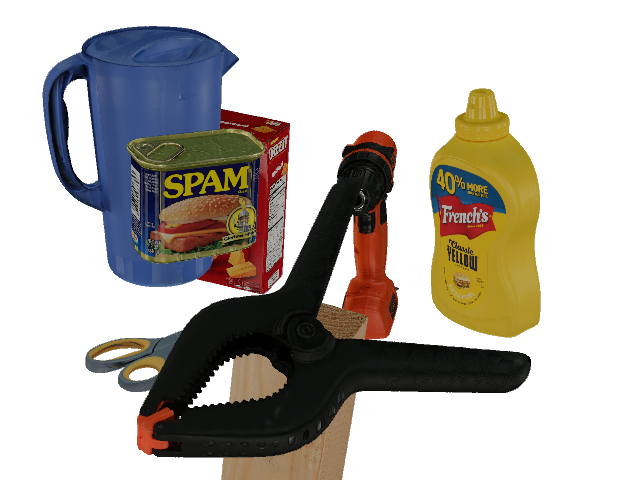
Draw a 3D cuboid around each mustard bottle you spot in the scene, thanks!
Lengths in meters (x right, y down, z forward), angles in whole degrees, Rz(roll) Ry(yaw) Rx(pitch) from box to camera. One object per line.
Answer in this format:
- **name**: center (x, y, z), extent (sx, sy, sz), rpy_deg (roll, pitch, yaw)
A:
- **mustard bottle**: center (0.128, -0.025, 0.839), extent (0.058, 0.192, 0.096), rpy_deg (-20, 28, -32)

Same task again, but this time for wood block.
- **wood block**: center (-0.027, 0.162, 0.927), extent (0.090, 0.206, 0.090), rpy_deg (14, 25, 14)

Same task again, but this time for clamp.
- **clamp**: center (-0.011, 0.049, 0.584), extent (0.209, 0.165, 0.036), rpy_deg (-21, -33, -23)

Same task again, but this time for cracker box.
- **cracker box**: center (-0.129, -0.052, 1.324), extent (0.164, 0.214, 0.072), rpy_deg (13, 30, 17)

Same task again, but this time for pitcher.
- **pitcher**: center (-0.170, -0.079, 1.045), extent (0.149, 0.243, 0.144), rpy_deg (11, 27, 16)

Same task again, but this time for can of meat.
- **can of meat**: center (-0.096, -0.035, 0.824), extent (0.101, 0.084, 0.057), rpy_deg (-9, 29, -26)

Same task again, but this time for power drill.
- **power drill**: center (0.046, -0.002, 1.045), extent (0.057, 0.188, 0.184), rpy_deg (4, 20, 10)

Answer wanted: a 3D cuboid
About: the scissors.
- **scissors**: center (-0.144, 0.115, 1.119), extent (0.201, 0.016, 0.096), rpy_deg (-10, 31, -27)
